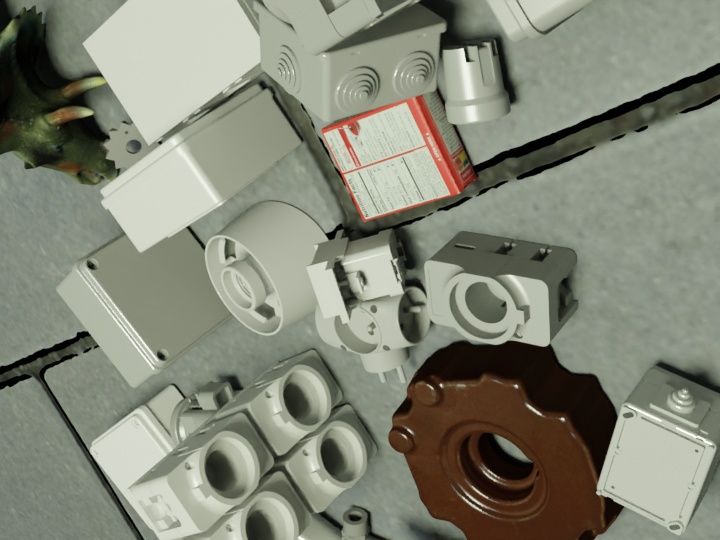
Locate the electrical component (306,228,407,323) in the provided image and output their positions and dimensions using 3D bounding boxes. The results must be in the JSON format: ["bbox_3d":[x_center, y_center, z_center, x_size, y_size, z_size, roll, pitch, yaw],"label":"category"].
[{"bbox_3d":[0.000,0.000,0.771,0.064,0.081,0.042,-15,110,11],"label":"electrical component"}]

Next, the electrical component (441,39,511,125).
[{"bbox_3d":[0.071,-0.118,0.670,0.040,0.040,0.046,2,112,35],"label":"electrical component"}]

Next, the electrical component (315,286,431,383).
[{"bbox_3d":[0.014,0.051,0.810,0.077,0.044,0.079,-3,114,37],"label":"electrical component"}]

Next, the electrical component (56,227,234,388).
[{"bbox_3d":[-0.171,0.022,0.886,0.108,0.109,0.056,53,136,-2],"label":"electrical component"}]

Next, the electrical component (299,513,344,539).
[{"bbox_3d":[-0.061,0.247,0.987,0.077,0.043,0.079,34,132,15],"label":"electrical component"}]

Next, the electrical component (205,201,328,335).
[{"bbox_3d":[-0.072,0.000,0.847,0.099,0.064,0.099,32,141,31],"label":"electrical component"}]

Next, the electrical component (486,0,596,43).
[{"bbox_3d":[0.092,-0.189,0.584,0.057,0.078,0.113,-26,99,40],"label":"electrical component"}]

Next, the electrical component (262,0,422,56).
[{"bbox_3d":[0.007,-0.187,0.597,0.062,0.150,0.089,-21,102,42],"label":"electrical component"}]

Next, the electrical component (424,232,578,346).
[{"bbox_3d":[0.093,0.013,0.722,0.089,0.056,0.050,11,122,31],"label":"electrical component"}]

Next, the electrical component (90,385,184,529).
[{"bbox_3d":[-0.189,0.181,1.031,0.108,0.056,0.109,52,134,-2],"label":"electrical component"}]

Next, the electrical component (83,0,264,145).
[{"bbox_3d":[-0.114,-0.165,0.760,0.150,0.062,0.089,-26,100,43],"label":"electrical component"}]

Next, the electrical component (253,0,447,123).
[{"bbox_3d":[-0.007,-0.138,0.665,0.100,0.100,0.048,45,145,41],"label":"electrical component"}]

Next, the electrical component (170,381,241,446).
[{"bbox_3d":[-0.132,0.139,0.964,0.057,0.058,0.078,-6,112,36],"label":"electrical component"}]

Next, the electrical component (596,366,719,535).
[{"bbox_3d":[0.202,0.109,0.696,0.062,0.061,0.096,25,128,24],"label":"electrical component"}]

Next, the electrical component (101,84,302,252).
[{"bbox_3d":[-0.116,-0.074,0.786,0.109,0.109,0.056,-26,102,43],"label":"electrical component"}]

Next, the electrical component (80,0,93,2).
[{"bbox_3d":[-0.182,-0.230,0.783,0.081,0.043,0.043,-14,107,40],"label":"electrical component"}]

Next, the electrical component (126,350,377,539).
[{"bbox_3d":[-0.075,0.155,0.841,0.060,0.186,0.105,-25,100,43],"label":"electrical component"}]
